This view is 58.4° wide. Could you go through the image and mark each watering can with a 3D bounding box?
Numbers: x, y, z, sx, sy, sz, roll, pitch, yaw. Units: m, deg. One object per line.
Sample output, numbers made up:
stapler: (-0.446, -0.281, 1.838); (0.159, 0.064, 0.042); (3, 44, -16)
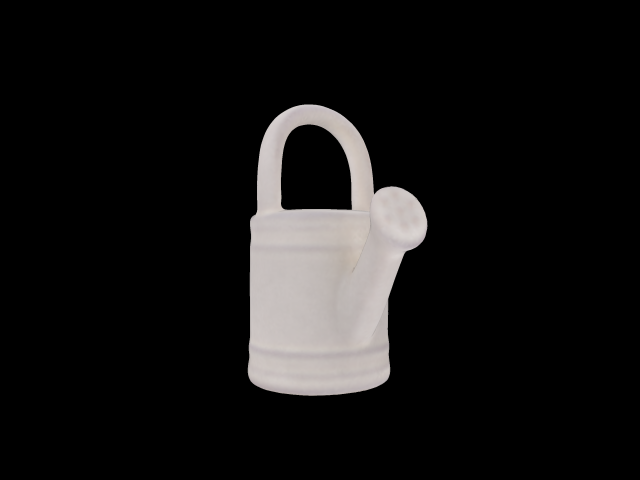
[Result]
watering can: (0.006, 0.001, 0.401); (0.172, 0.194, 0.101); (0, 0, 36)
